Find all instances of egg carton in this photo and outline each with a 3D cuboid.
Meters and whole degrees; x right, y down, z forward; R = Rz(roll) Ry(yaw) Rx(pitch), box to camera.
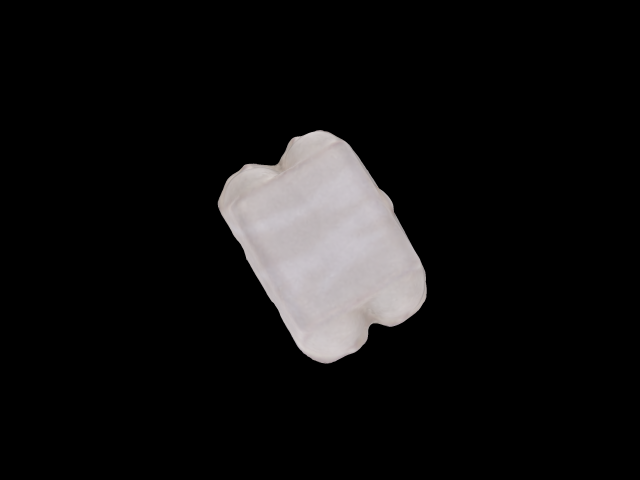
[{"bbox_3d":[0.004,0.001,0.400,0.107,0.069,0.150,-31,82,-4],"label":"egg carton"}]
